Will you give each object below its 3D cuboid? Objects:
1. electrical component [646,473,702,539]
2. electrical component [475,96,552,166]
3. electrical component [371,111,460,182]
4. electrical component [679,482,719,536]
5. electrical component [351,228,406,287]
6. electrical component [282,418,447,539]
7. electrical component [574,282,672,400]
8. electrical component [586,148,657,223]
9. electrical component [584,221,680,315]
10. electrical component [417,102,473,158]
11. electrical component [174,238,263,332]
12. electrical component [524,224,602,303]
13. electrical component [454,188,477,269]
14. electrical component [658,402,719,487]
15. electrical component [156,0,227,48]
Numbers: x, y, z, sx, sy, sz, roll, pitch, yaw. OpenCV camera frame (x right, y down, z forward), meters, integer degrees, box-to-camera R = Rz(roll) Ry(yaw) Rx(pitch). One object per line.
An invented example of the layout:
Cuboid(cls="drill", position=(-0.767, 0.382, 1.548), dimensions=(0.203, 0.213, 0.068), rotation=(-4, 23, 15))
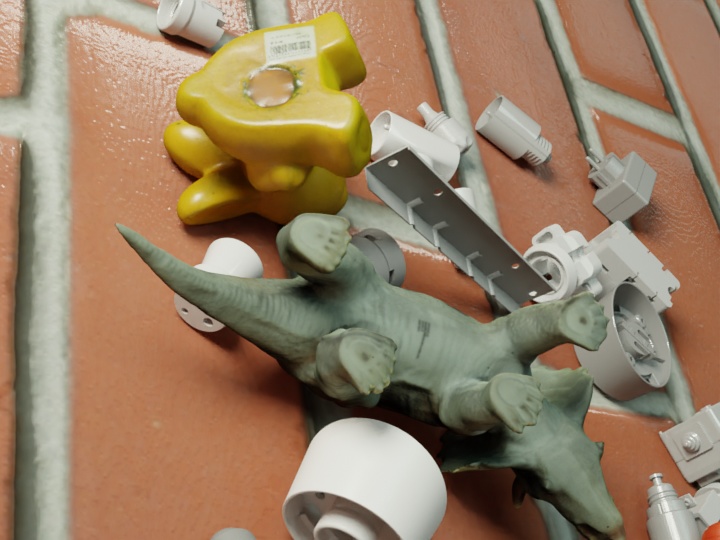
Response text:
Cuboid(cls="electrical component", position=(0.262, 0.211, 0.911), dimensions=(0.040, 0.040, 0.078), rotation=(13, 51, -34))
Cuboid(cls="electrical component", position=(0.162, -0.135, 1.091), dimensions=(0.081, 0.043, 0.043), rotation=(36, 42, -14))
Cuboid(cls="electrical component", position=(0.047, -0.094, 0.961), dimensions=(0.077, 0.043, 0.079), rotation=(23, 47, -27))
Cuboid(cls="electrical component", position=(0.309, 0.219, 0.942), dimensions=(0.066, 0.048, 0.055), rotation=(52, 48, 4))
Cuboid(cls="electrical component", position=(0.000, 0.000, 0.840), dimensions=(0.047, 0.055, 0.055), rotation=(-25, 77, -44))
Cuboid(cls="electrical component", position=(0.002, 0.151, 0.690), dimensions=(0.099, 0.099, 0.064), rotation=(41, 47, -8))
Cuboid(cls="electrical component", position=(0.246, 0.068, 0.989), dimensions=(0.099, 0.064, 0.099), rotation=(23, 47, -26))
Cuboid(cls="electrical component", position=(0.272, -0.100, 1.155), dimensions=(0.077, 0.047, 0.065), rotation=(42, 41, -9))
Cuboid(cls="electrical component", position=(0.258, 0.008, 1.053), dimensions=(0.089, 0.056, 0.050), rotation=(45, 41, -3))
Cuboid(cls="electrical component", position=(0.078, -0.134, 1.025), dimensions=(0.061, 0.035, 0.035), rotation=(51, 41, 7))
Cuboid(cls="electrical component", position=(-0.099, 0.011, 0.753), dimensions=(0.045, 0.045, 0.055), rotation=(41, 42, -8))
Cuboid(cls="electrical component", position=(0.182, 0.000, 0.994), dimensions=(0.057, 0.058, 0.078), rotation=(-21, 74, -50))
Cuboid(cls="electrical component", position=(0.091, -0.034, 0.954), dimensions=(0.044, 0.044, 0.065), rotation=(-4, 67, -42))
Cuboid(cls="electrical component", position=(0.329, 0.157, 0.993), dimensions=(0.096, 0.062, 0.061), rotation=(-12, 68, -45))
Cuboid(cls="electrical component", position=(-0.140, -0.209, 0.894), dimensions=(0.046, 0.040, 0.040), rotation=(19, 48, -38))
